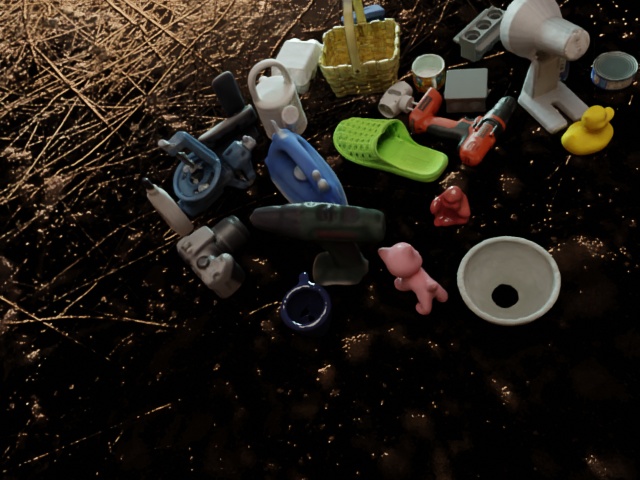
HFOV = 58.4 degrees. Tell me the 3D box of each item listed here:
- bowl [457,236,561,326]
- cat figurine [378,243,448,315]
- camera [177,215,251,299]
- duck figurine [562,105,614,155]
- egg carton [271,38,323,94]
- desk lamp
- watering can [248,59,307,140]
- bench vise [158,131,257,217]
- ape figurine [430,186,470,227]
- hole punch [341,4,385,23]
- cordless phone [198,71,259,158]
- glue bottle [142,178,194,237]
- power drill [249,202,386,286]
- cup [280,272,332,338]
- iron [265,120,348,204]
[{"bbox_3d":[0.322,0.081,0.987,0.167,0.075,0.167,-7,57,11],"label":"bowl"},{"bbox_3d":[0.165,0.056,1.018,0.067,0.118,0.127,-39,57,-11],"label":"cat figurine"},{"bbox_3d":[-0.201,0.018,1.146,0.137,0.101,0.142,-42,58,-13],"label":"camera"},{"bbox_3d":[0.526,-0.222,1.118,0.104,0.086,0.077,-26,56,-2],"label":"duck figurine"},{"bbox_3d":[-0.055,-0.430,1.408,0.107,0.069,0.150,10,62,20],"label":"egg carton"},{"bbox_3d":[0.458,-0.362,1.146,0.118,0.214,0.202,-28,56,-3],"label":"desk lamp"},{"bbox_3d":[-0.093,-0.314,1.269,0.172,0.194,0.101,32,71,29],"label":"watering can"},{"bbox_3d":[-0.241,-0.172,1.204,0.121,0.220,0.208,28,69,28],"label":"bench vise"},{"bbox_3d":[0.251,-0.069,1.089,0.076,0.092,0.077,-44,58,-14],"label":"ape figurine"},{"bbox_3d":[0.106,-0.547,1.426,0.108,0.091,0.101,-18,56,3],"label":"hole punch"},{"bbox_3d":[-0.226,-0.287,1.292,0.148,0.185,0.094,-38,57,-10],"label":"cordless phone"},{"bbox_3d":[-0.327,-0.076,1.193,0.078,0.173,0.037,33,72,29],"label":"glue bottle"},{"bbox_3d":[0.010,0.004,1.035,0.229,0.209,0.075,-4,58,12],"label":"power drill"},{"bbox_3d":[-0.018,0.126,1.035,0.091,0.095,0.117,-12,57,7],"label":"cup"},{"bbox_3d":[-0.024,-0.137,1.173,0.119,0.142,0.257,-35,57,-8],"label":"iron"}]
